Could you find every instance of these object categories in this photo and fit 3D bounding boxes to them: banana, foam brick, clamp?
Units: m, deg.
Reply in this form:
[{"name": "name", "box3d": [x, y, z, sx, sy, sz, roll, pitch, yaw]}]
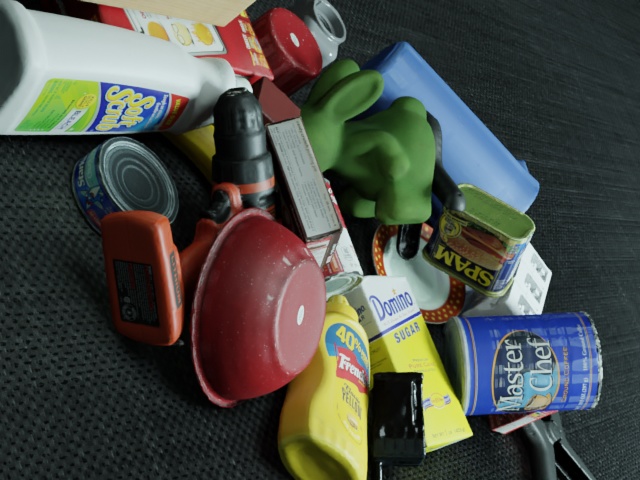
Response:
[{"name": "banana", "box3d": [-0.092, -0.055, 0.960, 0.197, 0.037, 0.069, 49, 51, -14]}, {"name": "foam brick", "box3d": [-0.064, -0.105, 0.999, 0.053, 0.078, 0.051, 42, 36, -27]}, {"name": "clamp", "box3d": [0.103, -0.066, 1.139, 0.039, 0.120, 0.171, 13, 48, -26]}, {"name": "clamp", "box3d": [0.262, 0.230, 1.225, 0.164, 0.036, 0.210, 15, 51, -51]}]

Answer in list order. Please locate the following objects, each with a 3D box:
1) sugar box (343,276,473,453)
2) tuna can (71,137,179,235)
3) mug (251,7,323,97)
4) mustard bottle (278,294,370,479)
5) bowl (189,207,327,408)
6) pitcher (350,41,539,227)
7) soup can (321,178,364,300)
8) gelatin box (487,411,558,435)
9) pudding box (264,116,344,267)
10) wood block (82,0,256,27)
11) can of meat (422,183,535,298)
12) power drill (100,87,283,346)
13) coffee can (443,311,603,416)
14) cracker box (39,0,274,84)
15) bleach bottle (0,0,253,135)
[{"name": "sugar box", "box3d": [0.080, 0.121, 1.044, 0.093, 0.048, 0.176, 2, 63, -55]}, {"name": "tuna can", "box3d": [-0.154, -0.039, 0.852, 0.086, 0.034, 0.086, 36, 37, -34]}, {"name": "mug", "box3d": [-0.048, -0.186, 1.089, 0.093, 0.082, 0.117, 52, 31, -12]}, {"name": "mustard bottle", "box3d": [0.009, 0.121, 0.926, 0.096, 0.058, 0.191, 51, 29, -33]}, {"name": "bowl", "box3d": [-0.038, 0.057, 0.839, 0.161, 0.055, 0.162, 7, 90, -66]}, {"name": "pitcher", "box3d": [0.127, -0.102, 1.244, 0.242, 0.145, 0.149, 48, 20, -12]}, {"name": "soup can", "box3d": [-0.007, 0.001, 0.998, 0.068, 0.069, 0.102, 6, 58, -54]}, {"name": "gelatin box", "box3d": [0.215, 0.160, 1.180, 0.030, 0.073, 0.089, 24, 45, -44]}, {"name": "pudding box", "box3d": [-0.019, -0.038, 0.926, 0.090, 0.039, 0.113, 106, -36, -70]}, {"name": "wood block", "box3d": [-0.133, -0.246, 0.871, 0.205, 0.091, 0.090, -5, 67, -55]}, {"name": "can of meat", "box3d": [0.170, -0.001, 1.139, 0.102, 0.084, 0.057, 31, 43, 15]}, {"name": "power drill", "box3d": [-0.092, -0.014, 0.835, 0.187, 0.057, 0.184, -35, 125, -55]}, {"name": "coffee can", "box3d": [0.205, 0.127, 1.098, 0.103, 0.140, 0.103, 177, -90, -86]}, {"name": "cracker box", "box3d": [-0.156, -0.213, 0.967, 0.213, 0.072, 0.164, 2, 61, -54]}, {"name": "bleach bottle", "box3d": [-0.149, -0.125, 0.837, 0.250, 0.103, 0.068, -4, 62, -46]}]
